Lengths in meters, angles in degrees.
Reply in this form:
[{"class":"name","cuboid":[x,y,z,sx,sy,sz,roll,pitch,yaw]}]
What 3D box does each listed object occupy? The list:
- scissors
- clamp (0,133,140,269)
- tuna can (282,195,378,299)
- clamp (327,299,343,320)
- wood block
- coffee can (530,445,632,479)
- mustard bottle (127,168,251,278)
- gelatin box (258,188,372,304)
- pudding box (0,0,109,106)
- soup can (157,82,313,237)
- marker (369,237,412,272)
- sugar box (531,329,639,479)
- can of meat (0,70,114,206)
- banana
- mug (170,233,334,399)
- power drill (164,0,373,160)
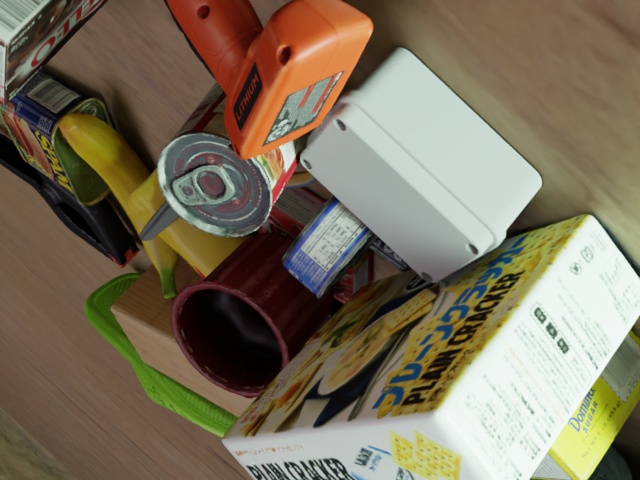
[{"class":"scissors","cuboid":[-0.059,-0.037,0.732,0.096,0.016,0.202,31,136,-1]},{"class":"clamp","cuboid":[-0.261,-0.056,1.044,0.210,0.036,0.165,51,155,-18]},{"class":"tuna can","cuboid":[0.015,-0.006,0.660,0.034,0.086,0.086,41,156,5]},{"class":"clamp","cuboid":[0.041,0.093,0.842,0.120,0.039,0.171,46,159,25]},{"class":"wood block","cuboid":[-0.074,0.092,0.944,0.206,0.090,0.090,23,149,36]},{"class":"coffee can","cuboid":[0.183,0.217,0.754,0.103,0.102,0.140,16,145,44]},{"class":"mustard bottle","cuboid":[-0.066,0.021,0.839,0.191,0.058,0.096,45,175,-3]},{"class":"gelatin box","cuboid":[-0.005,0.001,0.767,0.089,0.030,0.073,32,153,21]},{"class":"pudding box","cuboid":[-0.175,-0.150,0.675,0.039,0.113,0.090,40,156,-1]},{"class":"soup can","cuboid":[-0.042,-0.058,0.618,0.068,0.102,0.068,12,130,14]},{"class":"marker","cuboid":[0.059,0.013,0.706,0.121,0.020,0.020,36,155,13]},{"class":"sugar box","cuboid":[0.120,0.101,0.671,0.048,0.093,0.176,48,154,-14]},{"class":"can of meat","cuboid":[-0.220,-0.090,0.907,0.084,0.057,0.102,31,153,29]},{"class":"banana","cuboid":[-0.158,-0.041,0.889,0.069,0.037,0.197,-108,-8,-52]},{"class":"mug","cuboid":[-0.042,0.058,0.745,0.093,0.081,0.117,15,127,24]},{"class":"power drill","cuboid":[-0.053,-0.147,0.521,0.188,0.057,0.185,56,154,13]}]
